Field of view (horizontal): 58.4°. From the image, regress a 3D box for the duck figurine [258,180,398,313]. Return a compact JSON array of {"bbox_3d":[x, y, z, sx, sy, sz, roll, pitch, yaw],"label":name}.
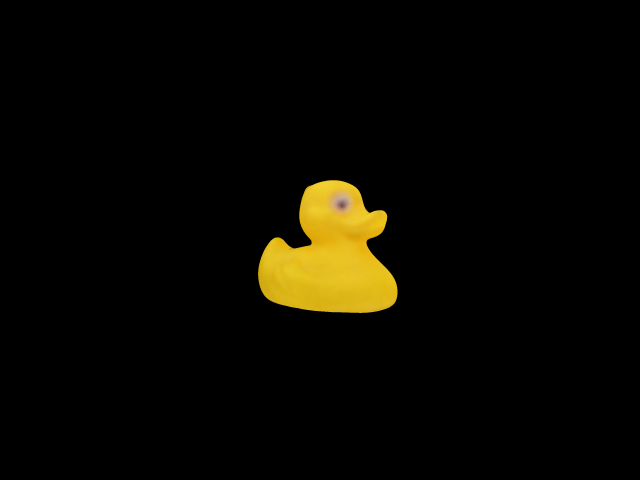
[{"bbox_3d":[0.004,0.001,0.400,0.104,0.086,0.078,3,6,34],"label":"duck figurine"}]
